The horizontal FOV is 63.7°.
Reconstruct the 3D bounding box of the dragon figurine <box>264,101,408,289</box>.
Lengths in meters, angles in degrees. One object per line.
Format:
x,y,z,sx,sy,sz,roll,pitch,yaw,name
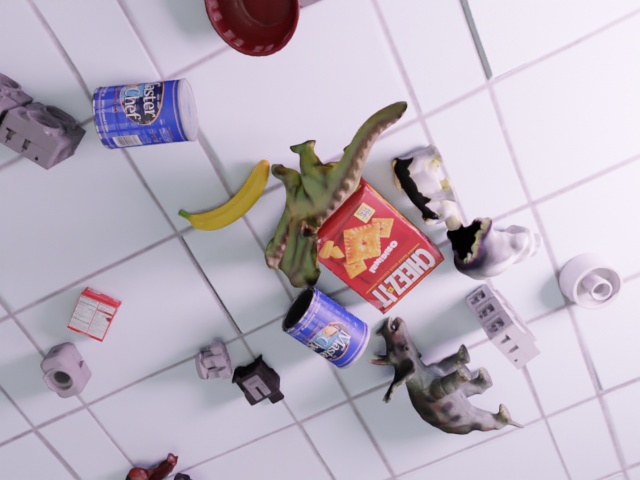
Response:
0.002,-0.041,0.818,0.122,0.406,0.246,13,72,-24,dragon figurine

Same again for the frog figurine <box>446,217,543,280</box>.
0.332,0.024,0.957,0.159,0.125,0.135,18,143,-19,frog figurine
